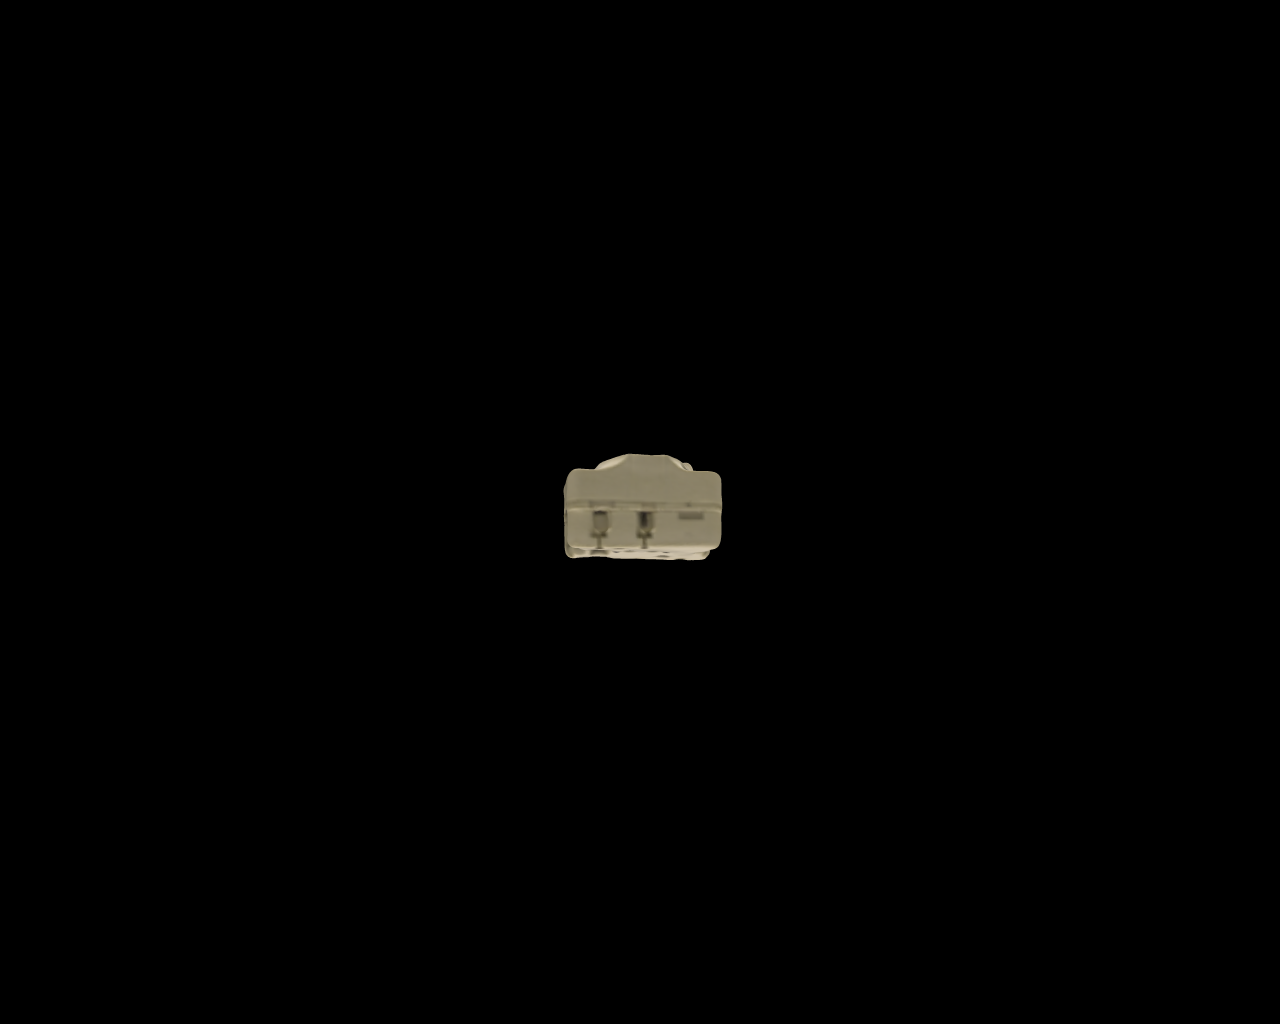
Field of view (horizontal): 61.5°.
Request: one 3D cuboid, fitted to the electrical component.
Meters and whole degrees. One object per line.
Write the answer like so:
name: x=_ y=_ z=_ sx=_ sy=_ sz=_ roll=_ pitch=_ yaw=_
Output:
electrical component: x=0.001 y=-0.003 z=0.650 sx=0.089 sy=0.055 sz=0.050 roll=1 pitch=-11 yaw=-7
